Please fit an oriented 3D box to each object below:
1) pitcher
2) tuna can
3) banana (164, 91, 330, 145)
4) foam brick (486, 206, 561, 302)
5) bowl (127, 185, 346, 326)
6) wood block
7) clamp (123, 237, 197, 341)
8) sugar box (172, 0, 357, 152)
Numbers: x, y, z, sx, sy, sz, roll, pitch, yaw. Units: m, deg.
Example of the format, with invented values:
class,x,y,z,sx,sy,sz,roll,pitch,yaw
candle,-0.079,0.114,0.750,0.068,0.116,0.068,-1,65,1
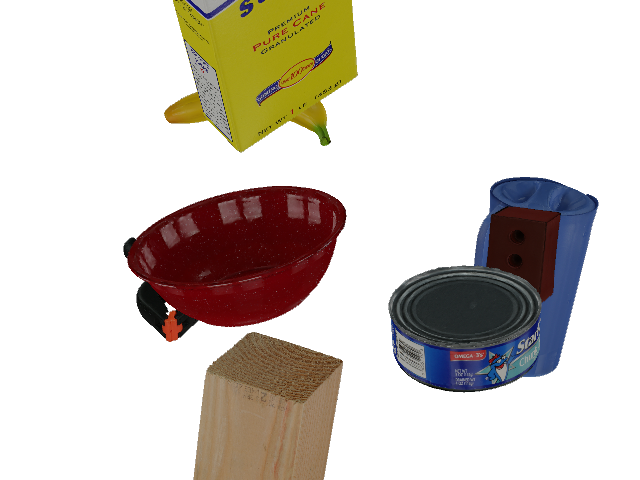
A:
class,x,y,z,sx,sy,sz,roll,pitch,yaw
pitcher,0.261,0.050,1.364,0.149,0.243,0.145,5,23,2
tuna can,0.083,0.049,0.609,0.086,0.034,0.086,-5,28,2
banana,-0.074,-0.148,1.183,0.198,0.037,0.069,8,43,18
foam brick,0.181,0.013,0.956,0.053,0.078,0.051,8,16,25
bowl,-0.056,0.017,0.782,0.162,0.055,0.162,-10,25,5
wood block,-0.051,0.196,0.912,0.090,0.206,0.090,16,23,18
clamp,-0.148,0.043,1.156,0.120,0.039,0.171,-13,38,-6
sugar box,-0.030,-0.133,0.570,0.093,0.048,0.176,-36,-26,-15
